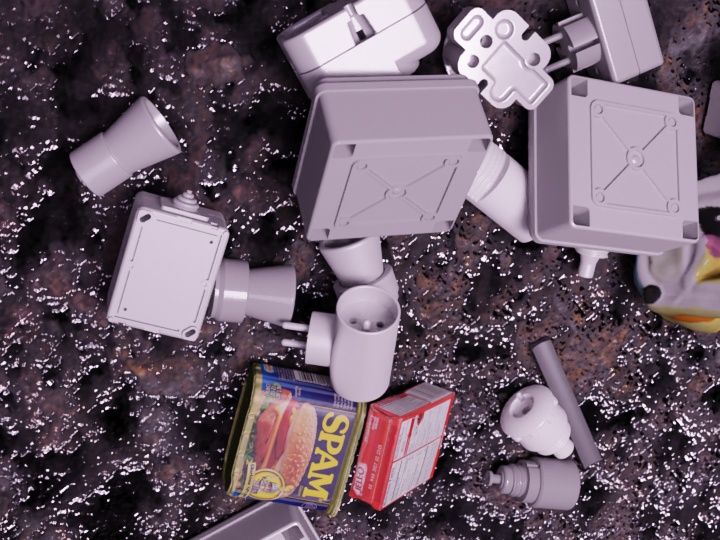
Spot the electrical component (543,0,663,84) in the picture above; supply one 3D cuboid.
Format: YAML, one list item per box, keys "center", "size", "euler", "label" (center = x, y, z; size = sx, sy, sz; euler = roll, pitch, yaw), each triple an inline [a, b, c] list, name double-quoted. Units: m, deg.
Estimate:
- center: [0.159, -0.162, 0.747]
  size: [0.077, 0.047, 0.065]
  euler: [-24, 111, -4]
  label: "electrical component"

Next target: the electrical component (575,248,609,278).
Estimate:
- center: [0.175, -0.024, 0.802]
  size: [0.035, 0.035, 0.061]
  euler: [5, 109, -14]
  label: "electrical component"

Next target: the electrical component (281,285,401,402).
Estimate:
- center: [-0.015, 0.049, 0.744]
  size: [0.079, 0.043, 0.077]
  euler: [8, 137, 1]
  label: "electrical component"

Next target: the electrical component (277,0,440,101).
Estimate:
- center: [0.001, -0.150, 0.712]
  size: [0.095, 0.053, 0.059]
  euler: [-30, 111, -2]
  label: "electrical component"

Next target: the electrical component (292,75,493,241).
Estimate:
- center: [0.018, -0.073, 0.709]
  size: [0.109, 0.056, 0.108]
  euler: [-4, 148, -16]
  label: "electrical component"

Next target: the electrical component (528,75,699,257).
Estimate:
- center: [0.176, -0.070, 0.748]
  size: [0.109, 0.056, 0.108]
  euler: [6, 79, -22]
  label: "electrical component"

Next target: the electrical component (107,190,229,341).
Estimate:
- center: [-0.129, -0.011, 0.724]
  size: [0.062, 0.061, 0.096]
  euler: [15, 103, -17]
  label: "electrical component"

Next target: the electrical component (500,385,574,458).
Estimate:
- center: [0.143, 0.123, 0.838]
  size: [0.048, 0.048, 0.062]
  euler: [-43, 118, 3]
  label: "electrical component"

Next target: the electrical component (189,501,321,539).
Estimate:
- center: [-0.075, 0.242, 0.820]
  size: [0.109, 0.056, 0.108]
  euler: [-28, 111, -3]
  label: "electrical component"

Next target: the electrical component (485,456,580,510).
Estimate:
- center: [0.137, 0.168, 0.852]
  size: [0.078, 0.040, 0.040]
  euler: [7, 106, -14]
  label: "electrical component"

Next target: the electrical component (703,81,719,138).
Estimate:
- center: [0.323, -0.111, 0.791]
  size: [0.121, 0.063, 0.078]
  euler: [2, 107, -13]
  label: "electrical component"

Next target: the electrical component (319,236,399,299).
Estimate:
- center: [0.000, 0.000, 0.765]
  size: [0.045, 0.045, 0.055]
  euler: [-22, 111, -5]
  label: "electrical component"

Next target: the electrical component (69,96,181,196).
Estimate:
- center: [-0.157, -0.078, 0.708]
  size: [0.065, 0.044, 0.044]
  euler: [-33, 111, 5]
  label: "electrical component"

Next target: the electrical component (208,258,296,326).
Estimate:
- center: [-0.076, 0.016, 0.753]
  size: [0.055, 0.045, 0.045]
  euler: [6, 106, -14]
  label: "electrical component"

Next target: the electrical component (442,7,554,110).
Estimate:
- center: [0.089, -0.146, 0.731]
  size: [0.078, 0.057, 0.058]
  euler: [39, 96, -21]
  label: "electrical component"

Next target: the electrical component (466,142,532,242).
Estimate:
- center: [0.099, -0.060, 0.769]
  size: [0.081, 0.043, 0.043]
  euler: [36, 97, -20]
  label: "electrical component"
